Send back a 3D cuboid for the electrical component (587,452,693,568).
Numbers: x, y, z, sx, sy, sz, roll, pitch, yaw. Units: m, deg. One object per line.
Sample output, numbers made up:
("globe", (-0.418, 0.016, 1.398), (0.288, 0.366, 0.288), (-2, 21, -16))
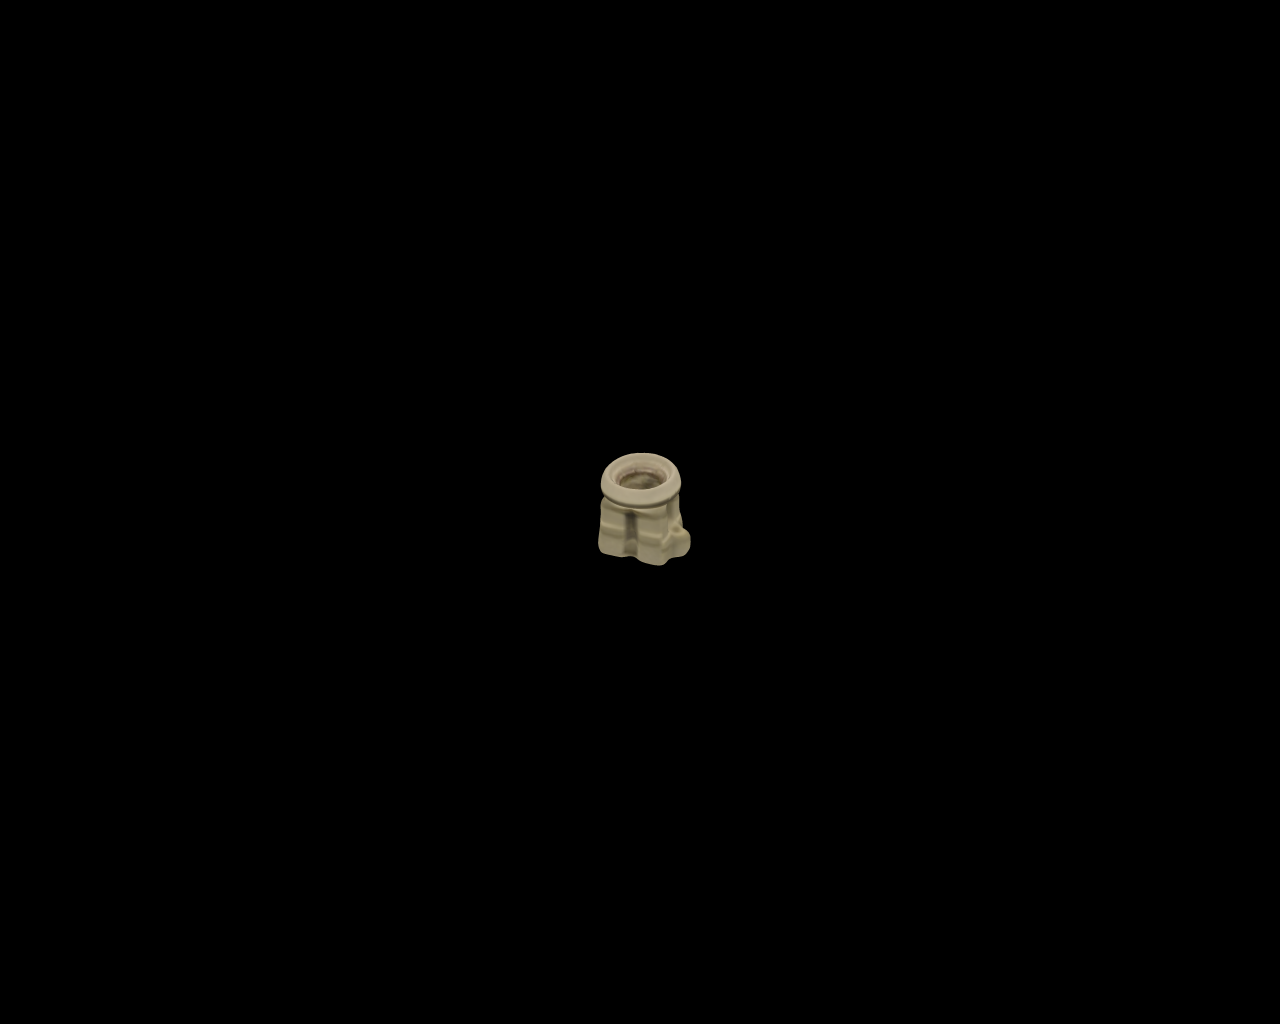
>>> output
("electrical component", (0.001, -0.003, 0.650), (0.066, 0.055, 0.048), (11, 36, 16))
